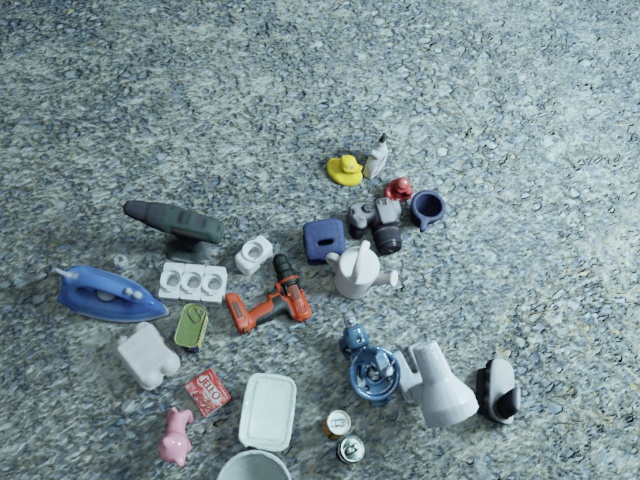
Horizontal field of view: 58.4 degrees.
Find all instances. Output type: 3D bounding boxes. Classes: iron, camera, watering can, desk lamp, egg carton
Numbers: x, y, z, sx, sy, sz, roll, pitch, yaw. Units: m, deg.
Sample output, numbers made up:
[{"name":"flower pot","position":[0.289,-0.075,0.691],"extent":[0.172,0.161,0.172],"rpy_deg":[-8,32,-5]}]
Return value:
[{"name":"iron","position":[-0.488,0.121,1.341],"extent":[0.258,0.141,0.119],"rpy_deg":[13,66,1]},{"name":"camera","position":[0.152,-0.033,1.483],"extent":[0.143,0.101,0.136],"rpy_deg":[-10,68,-9]},{"name":"watering can","position":[0.101,0.067,1.384],"extent":[0.173,0.194,0.101],"rpy_deg":[1,66,-4]},{"name":"desk lamp","position":[0.245,0.316,1.277],"extent":[0.118,0.213,0.203],"rpy_deg":[-21,70,-13]},{"name":"egg carton","position":[-0.399,0.266,1.324],"extent":[0.107,0.069,0.150],"rpy_deg":[-40,75,-19]}]

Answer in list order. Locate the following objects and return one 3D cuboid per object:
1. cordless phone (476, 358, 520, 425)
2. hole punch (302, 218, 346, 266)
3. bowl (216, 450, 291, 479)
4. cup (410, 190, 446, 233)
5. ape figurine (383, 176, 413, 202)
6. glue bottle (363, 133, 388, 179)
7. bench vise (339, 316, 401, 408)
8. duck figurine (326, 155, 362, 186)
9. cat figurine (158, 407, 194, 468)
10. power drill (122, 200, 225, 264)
[{"name":"cordless phone","position":[0.424,0.336,1.299],"extent":[0.094,0.185,0.147],"rpy_deg":[7,66,-1]},{"name":"hole punch","position":[0.013,0.005,1.460],"extent":[0.109,0.091,0.101],"rpy_deg":[-9,67,-8]},{"name":"bowl","position":[-0.141,0.539,1.224],"extent":[0.167,0.075,0.167],"rpy_deg":[2,66,-4]},{"name":"cup","position":[0.273,-0.060,1.508],"extent":[0.091,0.095,0.118],"rpy_deg":[15,66,2]},{"name":"ape figurine","position":[0.214,-0.138,1.539],"extent":[0.078,0.092,0.076],"rpy_deg":[13,66,1]},{"name":"glue bottle","position":[0.156,-0.233,1.531],"extent":[0.037,0.173,0.078],"rpy_deg":[33,68,10]},{"name":"bench vise","position":[0.100,0.268,1.283],"extent":[0.122,0.220,0.207],"rpy_deg":[-38,74,-18]},{"name":"duck figurine","position":[0.069,-0.201,1.557],"extent":[0.104,0.086,0.077],"rpy_deg":[26,67,7]},{"name":"cat figurine","position":[-0.314,0.425,1.236],"extent":[0.067,0.118,0.128],"rpy_deg":[-2,67,-5]},{"name":"power drill","position":[-0.341,-0.019,1.377],"extent":[0.229,0.208,0.075],"rpy_deg":[10,66,0]}]
